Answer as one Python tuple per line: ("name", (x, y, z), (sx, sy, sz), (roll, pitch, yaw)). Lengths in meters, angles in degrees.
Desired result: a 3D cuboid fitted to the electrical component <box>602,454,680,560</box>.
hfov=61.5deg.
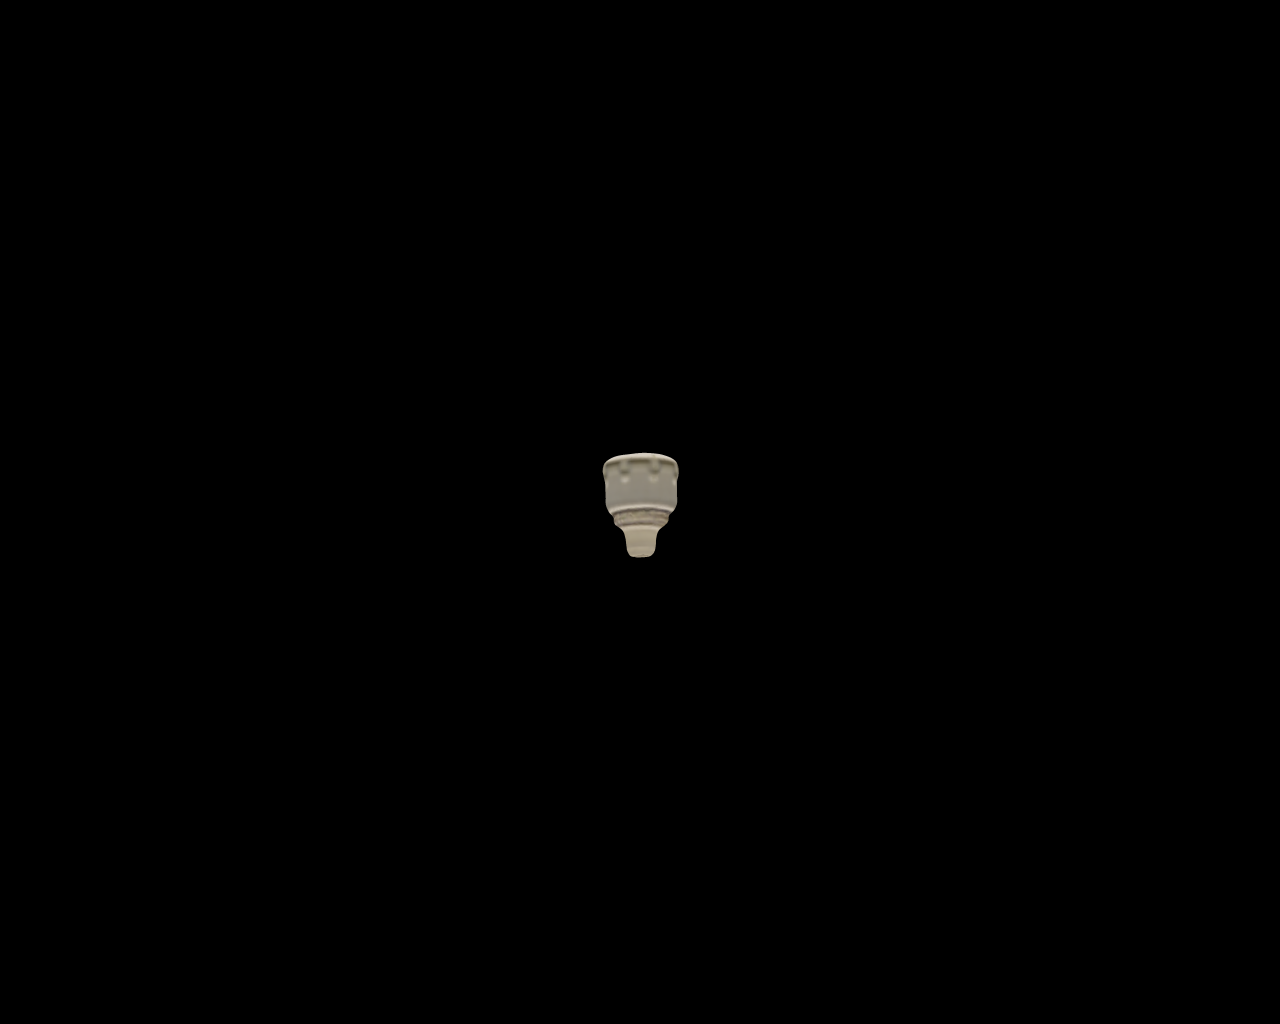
("electrical component", (0.001, -0.003, 0.650), (0.048, 0.062, 0.048), (0, -9, 0))
